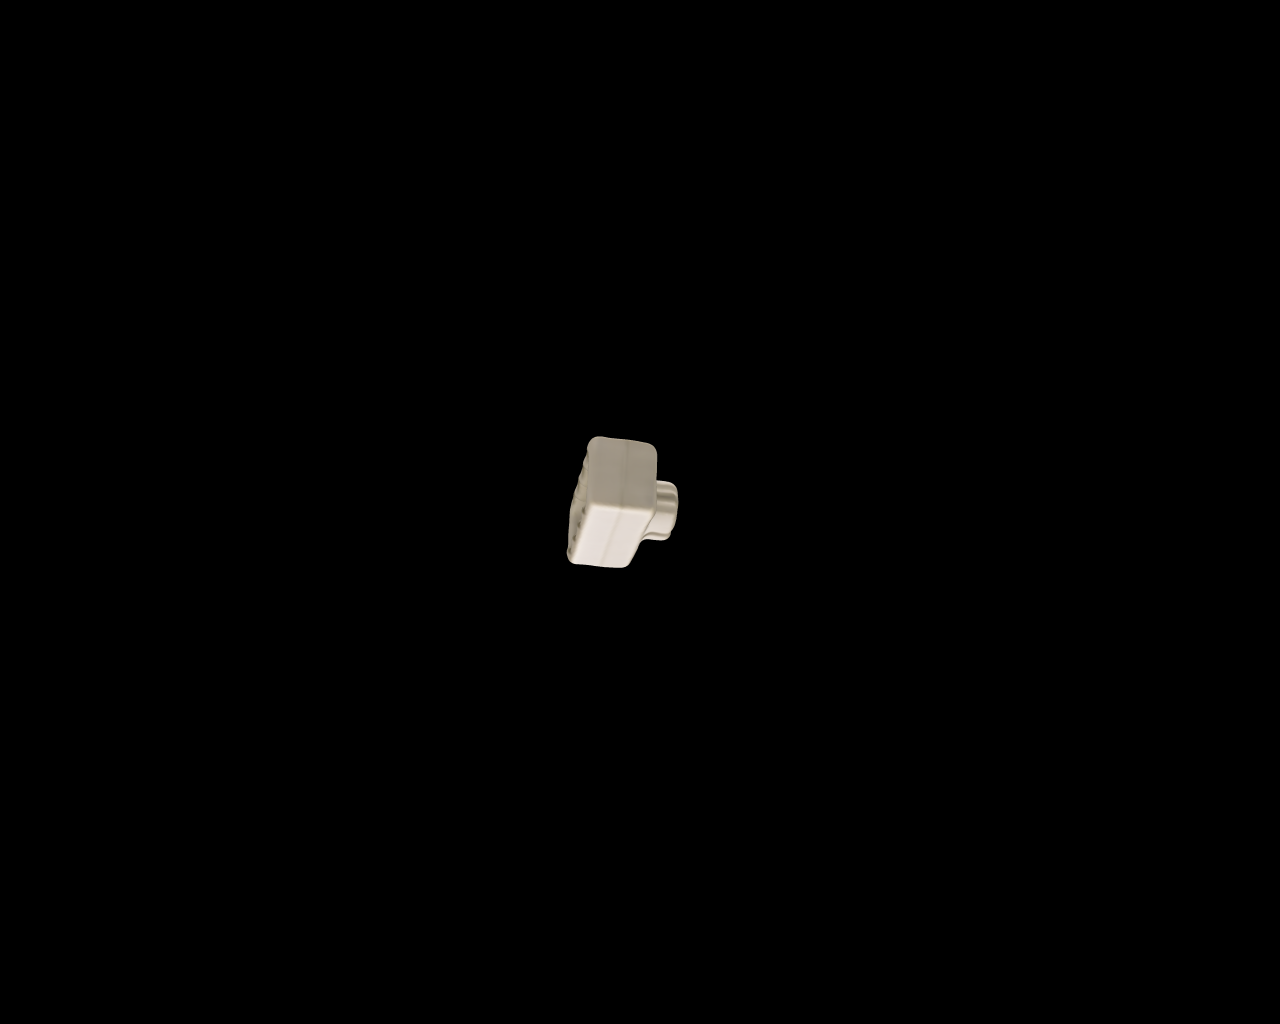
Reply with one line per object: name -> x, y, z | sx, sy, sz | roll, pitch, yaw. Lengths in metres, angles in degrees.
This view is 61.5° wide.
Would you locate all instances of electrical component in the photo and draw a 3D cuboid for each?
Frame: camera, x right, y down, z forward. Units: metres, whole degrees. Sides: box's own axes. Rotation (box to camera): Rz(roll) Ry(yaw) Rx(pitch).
electrical component -> 0.001, -0.003, 0.650 | 0.076, 0.047, 0.083 | 5, -28, -10
